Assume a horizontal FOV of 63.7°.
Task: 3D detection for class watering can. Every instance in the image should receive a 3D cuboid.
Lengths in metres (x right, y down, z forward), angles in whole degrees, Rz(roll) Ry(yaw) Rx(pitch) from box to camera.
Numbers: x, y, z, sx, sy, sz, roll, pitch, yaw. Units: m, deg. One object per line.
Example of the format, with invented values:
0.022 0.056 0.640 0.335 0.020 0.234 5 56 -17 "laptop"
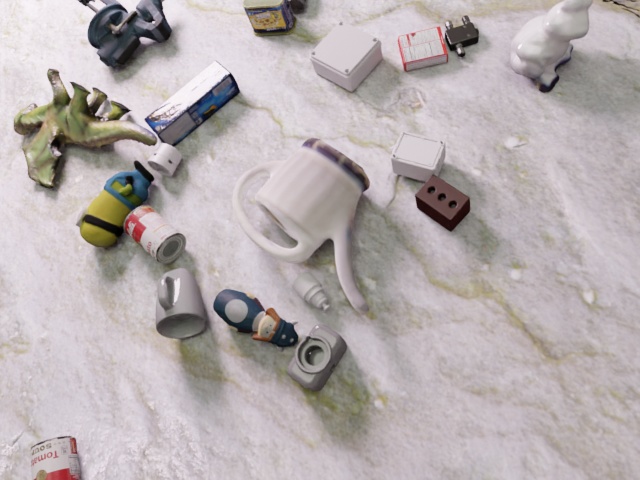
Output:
0.003 -0.045 0.885 0.351 0.102 0.226 37 79 26 "watering can"

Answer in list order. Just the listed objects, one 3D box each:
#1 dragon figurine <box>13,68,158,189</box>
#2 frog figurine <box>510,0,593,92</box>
-0.539 -0.219 1.119 0.415 0.121 0.242 36 96 27 "dragon figurine"
0.402 -0.363 0.907 0.138 0.156 0.124 -39 62 -5 "frog figurine"
